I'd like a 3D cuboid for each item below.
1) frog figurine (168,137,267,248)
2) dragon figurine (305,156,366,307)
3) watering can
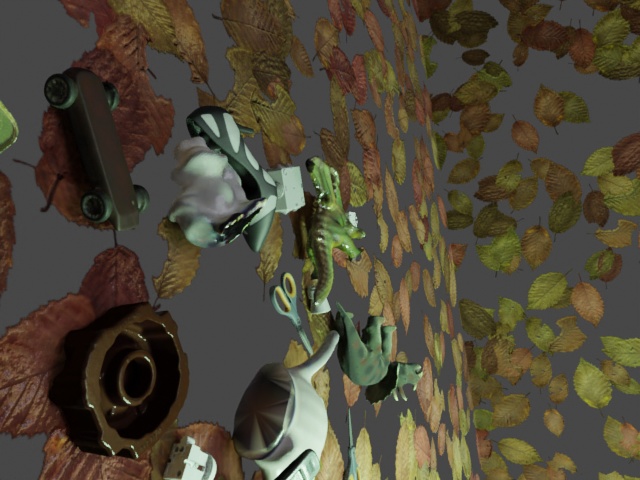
[{"bbox_3d":[-0.177,-0.071,0.782,0.140,0.160,0.120,-42,-8,-36],"label":"frog figurine"},{"bbox_3d":[0.003,-0.055,1.090,0.122,0.240,0.417,-15,17,14],"label":"dragon figurine"},{"bbox_3d":[-0.045,0.285,0.913,0.103,0.356,0.220,-7,-39,26],"label":"watering can"}]
